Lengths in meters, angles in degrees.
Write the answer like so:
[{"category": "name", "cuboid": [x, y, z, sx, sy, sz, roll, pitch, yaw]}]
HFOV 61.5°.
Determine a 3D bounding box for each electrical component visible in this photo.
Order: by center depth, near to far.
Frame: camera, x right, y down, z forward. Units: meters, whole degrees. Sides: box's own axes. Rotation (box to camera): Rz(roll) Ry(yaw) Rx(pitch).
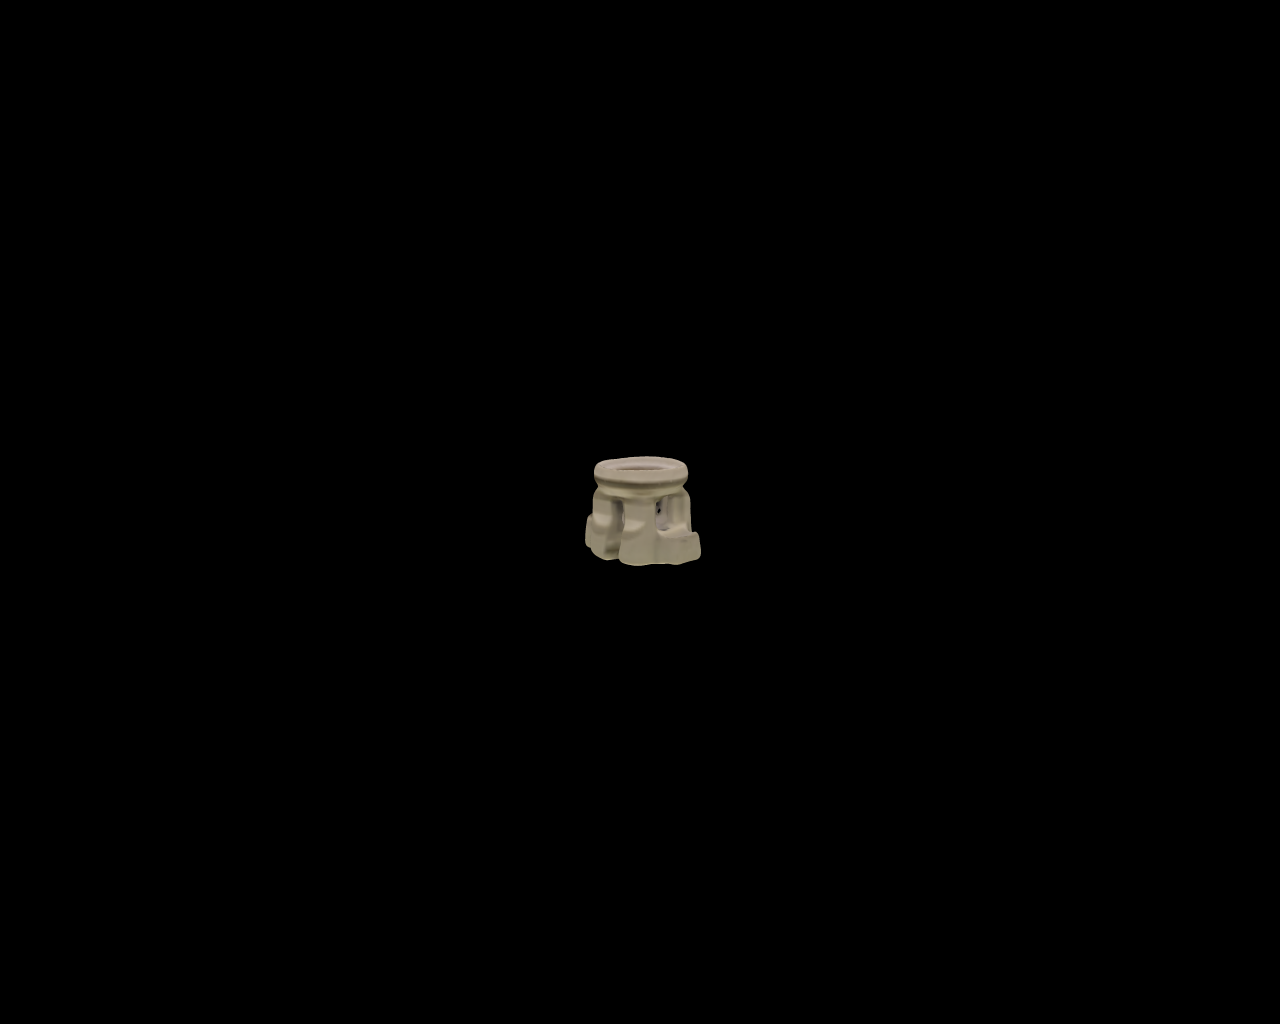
[{"category": "electrical component", "cuboid": [0.001, -0.003, 0.650, 0.078, 0.057, 0.058, 11, 17, 42]}]
